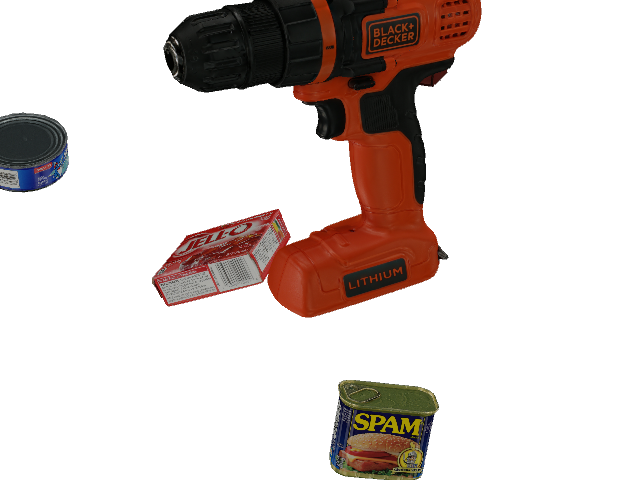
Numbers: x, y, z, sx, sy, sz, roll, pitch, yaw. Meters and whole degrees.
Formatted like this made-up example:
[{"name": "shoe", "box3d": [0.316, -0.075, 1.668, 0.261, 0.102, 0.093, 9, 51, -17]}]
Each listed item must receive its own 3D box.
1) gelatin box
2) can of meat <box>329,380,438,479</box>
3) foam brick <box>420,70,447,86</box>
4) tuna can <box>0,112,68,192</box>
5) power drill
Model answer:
[{"name": "gelatin box", "box3d": [-0.076, 0.013, 0.820, 0.089, 0.030, 0.073, -15, 22, 24]}, {"name": "can of meat", "box3d": [0.063, 0.196, 1.094, 0.102, 0.084, 0.057, 7, 18, -7]}, {"name": "foam brick", "box3d": [0.063, -0.161, 0.873, 0.078, 0.051, 0.053, 12, 26, 17]}, {"name": "tuna can", "box3d": [-0.287, -0.085, 1.029, 0.086, 0.034, 0.086, 3, 42, -3]}, {"name": "power drill", "box3d": [0.006, -0.053, 0.599, 0.184, 0.188, 0.057, -15, 33, -24]}]
